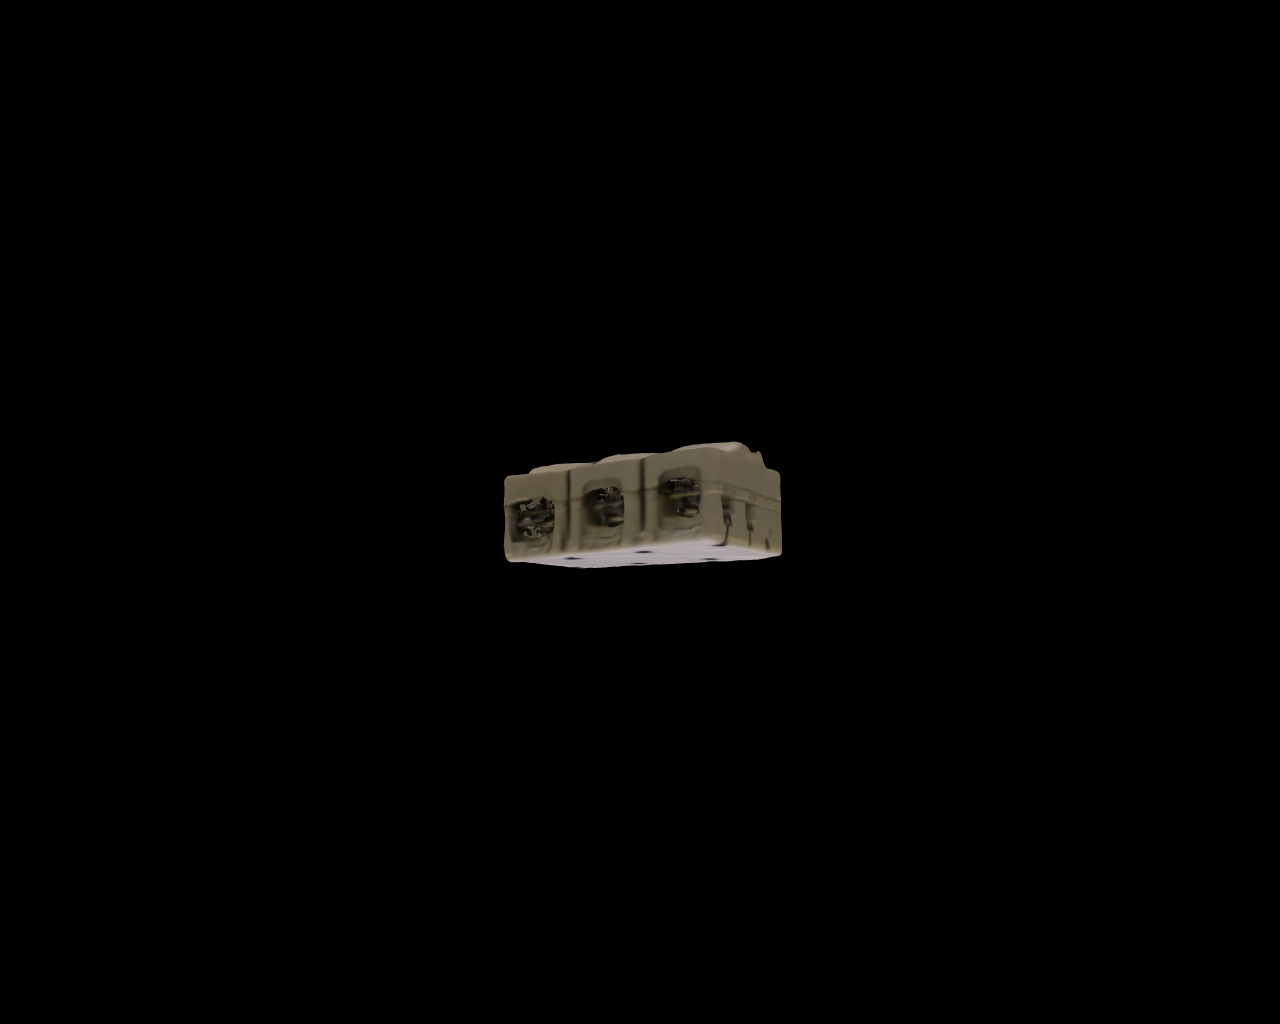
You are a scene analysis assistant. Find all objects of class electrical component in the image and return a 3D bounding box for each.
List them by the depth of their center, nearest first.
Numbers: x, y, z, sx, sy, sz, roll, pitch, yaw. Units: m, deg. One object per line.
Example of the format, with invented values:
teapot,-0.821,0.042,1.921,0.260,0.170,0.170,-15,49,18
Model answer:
electrical component,0.001,-0.003,0.650,0.150,0.061,0.089,-5,-10,32
